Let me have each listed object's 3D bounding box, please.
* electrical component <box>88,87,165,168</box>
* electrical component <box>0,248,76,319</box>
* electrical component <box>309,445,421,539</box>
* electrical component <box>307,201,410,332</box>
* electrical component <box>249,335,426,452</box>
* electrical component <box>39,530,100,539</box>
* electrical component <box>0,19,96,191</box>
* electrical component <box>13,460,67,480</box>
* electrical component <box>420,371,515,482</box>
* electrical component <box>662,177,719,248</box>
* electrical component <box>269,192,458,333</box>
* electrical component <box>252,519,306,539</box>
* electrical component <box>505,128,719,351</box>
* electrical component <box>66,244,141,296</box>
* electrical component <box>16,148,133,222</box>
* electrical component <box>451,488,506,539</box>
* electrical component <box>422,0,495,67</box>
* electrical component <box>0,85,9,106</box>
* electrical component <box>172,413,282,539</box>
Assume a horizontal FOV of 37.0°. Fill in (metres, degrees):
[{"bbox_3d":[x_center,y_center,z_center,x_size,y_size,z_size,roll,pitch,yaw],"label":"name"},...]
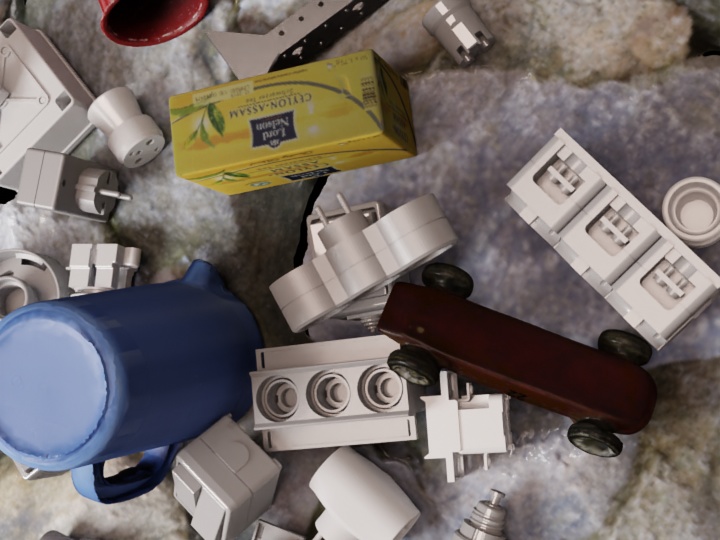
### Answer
[{"bbox_3d":[-0.198,-0.121,0.913,0.045,0.045,0.055,-40,75,11],"label":"electrical component"},{"bbox_3d":[-0.296,0.031,0.935,0.099,0.064,0.099,-1,78,6],"label":"electrical component"},{"bbox_3d":[-0.007,0.189,0.822,0.077,0.044,0.079,40,98,17],"label":"electrical component"},{"bbox_3d":[0.000,0.000,0.828,0.062,0.061,0.096,-11,82,17],"label":"electrical component"},{"bbox_3d":[-0.015,0.094,0.823,0.121,0.063,0.078,-8,83,18],"label":"electrical component"},{"bbox_3d":[-0.238,0.243,0.894,0.055,0.045,0.045,6,87,18],"label":"electrical component"},{"bbox_3d":[-0.299,-0.142,0.943,0.109,0.056,0.108,-43,74,10],"label":"electrical component"},{"bbox_3d":[-0.248,0.124,0.899,0.096,0.061,0.061,-38,75,12],"label":"electrical component"},{"bbox_3d":[0.081,0.115,0.801,0.064,0.042,0.081,-6,84,14],"label":"electrical component"},{"bbox_3d":[0.237,-0.039,0.756,0.045,0.055,0.045,-2,85,18],"label":"electrical component"},{"bbox_3d":[-0.006,-0.019,0.772,0.138,0.052,0.073,-30,84,14],"label":"electrical component"},{"bbox_3d":[-0.076,0.240,0.831,0.042,0.064,0.081,16,90,18],"label":"electrical component"},{"bbox_3d":[0.177,-0.019,0.755,0.061,0.089,0.150,-46,73,9],"label":"electrical component"},{"bbox_3d":[-0.218,0.009,0.909,0.066,0.048,0.055,0,78,19],"label":"electrical component"},{"bbox_3d":[-0.228,-0.067,0.898,0.076,0.083,0.047,11,89,19],"label":"electrical component"},{"bbox_3d":[0.088,0.200,0.792,0.040,0.040,0.078,20,91,19],"label":"electrical component"},{"bbox_3d":[0.077,-0.186,0.831,0.040,0.040,0.046,-38,81,12],"label":"electrical component"},{"bbox_3d":[-0.333,-0.152,0.894,0.066,0.055,0.048,43,99,17],"label":"electrical component"},{"bbox_3d":[-0.107,0.169,0.834,0.062,0.096,0.061,42,58,17],"label":"electrical component"}]
